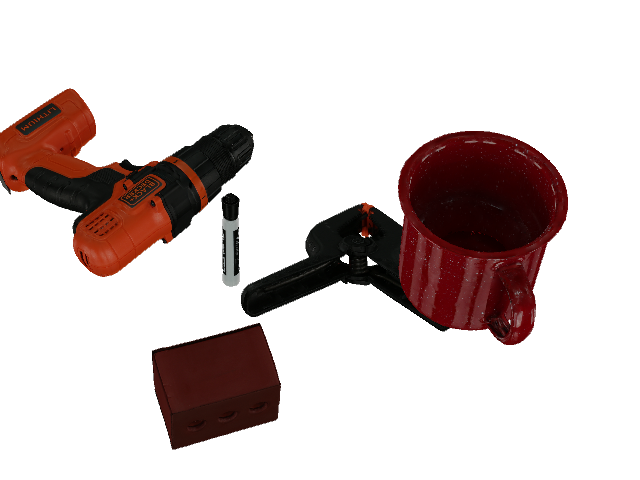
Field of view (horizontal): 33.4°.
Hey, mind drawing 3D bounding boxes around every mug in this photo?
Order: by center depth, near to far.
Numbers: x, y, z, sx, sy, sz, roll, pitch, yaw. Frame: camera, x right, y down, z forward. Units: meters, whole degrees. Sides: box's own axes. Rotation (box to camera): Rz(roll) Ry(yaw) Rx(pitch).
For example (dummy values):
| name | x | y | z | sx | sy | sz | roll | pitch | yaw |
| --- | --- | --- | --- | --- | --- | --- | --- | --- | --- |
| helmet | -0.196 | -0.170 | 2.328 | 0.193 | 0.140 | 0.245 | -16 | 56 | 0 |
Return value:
| name | x | y | z | sx | sy | sz | roll | pitch | yaw |
| --- | --- | --- | --- | --- | --- | --- | --- | --- | --- |
| mug | 0.092 | 0.007 | 0.606 | 0.093 | 0.117 | 0.081 | -15 | -36 | -13 |

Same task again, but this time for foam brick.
| name | x | y | z | sx | sy | sz | roll | pitch | yaw |
| --- | --- | --- | --- | --- | --- | --- | --- | --- | --- |
| foam brick | -0.071 | 0.099 | 0.724 | 0.078 | 0.051 | 0.053 | -14 | -36 | -16 |

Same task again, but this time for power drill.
| name | x | y | z | sx | sy | sz | roll | pitch | yaw |
| --- | --- | --- | --- | --- | --- | --- | --- | --- | --- |
| power drill | -0.174 | -0.065 | 0.908 | 0.188 | 0.057 | 0.184 | 27 | 54 | 33 |

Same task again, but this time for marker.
| name | x | y | z | sx | sy | sz | roll | pitch | yaw |
| --- | --- | --- | --- | --- | --- | --- | --- | --- | --- |
| marker | -0.097 | -0.001 | 1.151 | 0.020 | 0.121 | 0.020 | 2 | 40 | -2 |

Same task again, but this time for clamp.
| name | x | y | z | sx | sy | sz | roll | pitch | yaw |
| --- | --- | --- | --- | --- | --- | --- | --- | --- | --- |
| clamp | 0.040 | 0.020 | 0.888 | 0.165 | 0.036 | 0.209 | 7 | 23 | 12 |
